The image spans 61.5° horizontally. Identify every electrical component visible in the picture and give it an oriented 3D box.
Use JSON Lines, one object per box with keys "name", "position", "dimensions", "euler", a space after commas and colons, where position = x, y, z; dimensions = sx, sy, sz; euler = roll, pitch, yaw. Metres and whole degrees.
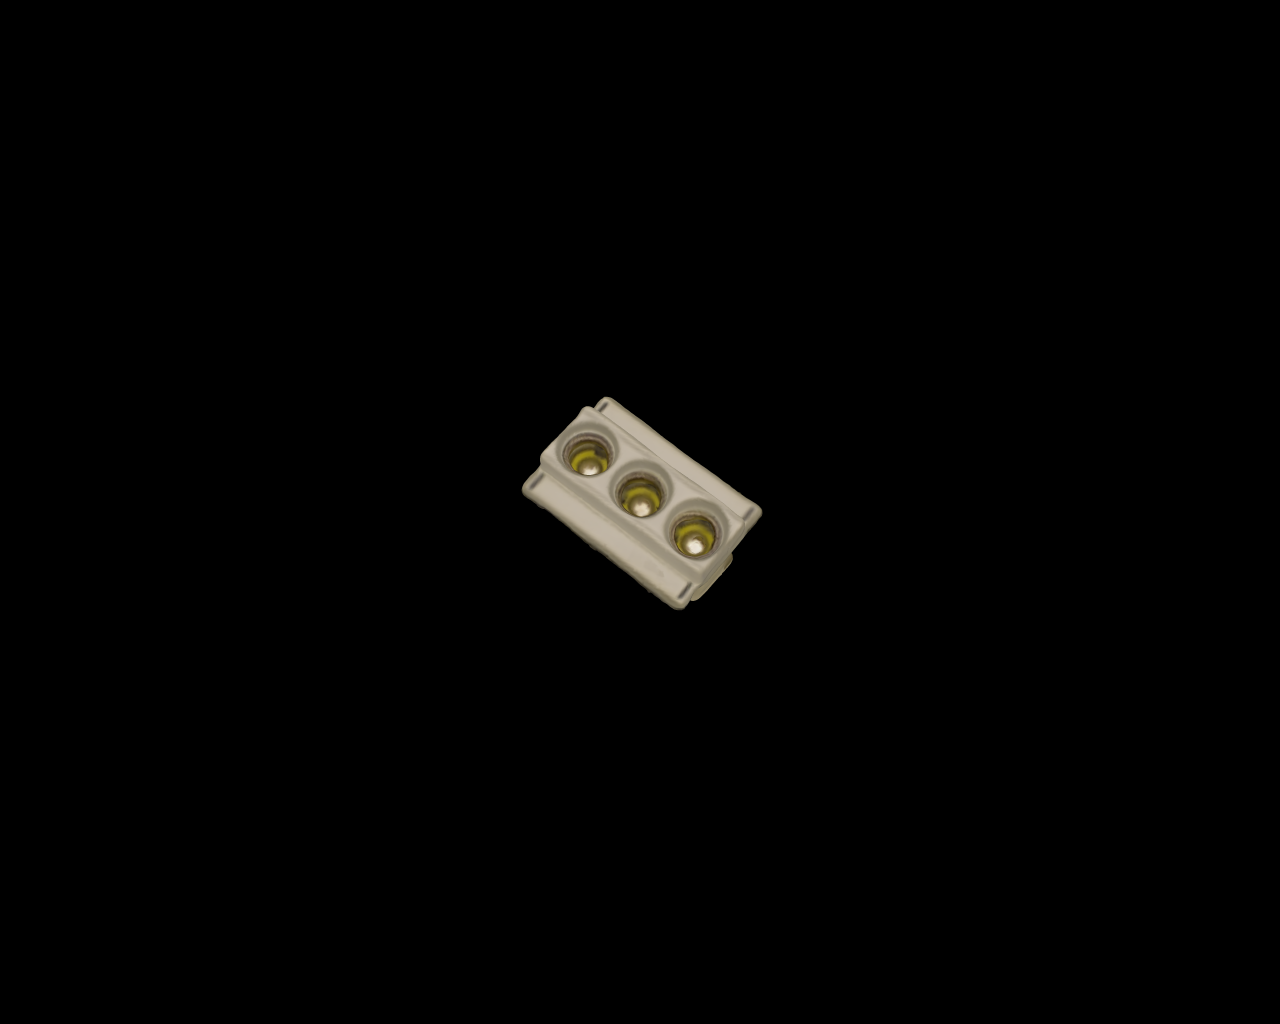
{"name": "electrical component", "position": [0.001, -0.003, 0.650], "dimensions": [0.121, 0.079, 0.063], "euler": [37, -19, 15]}
